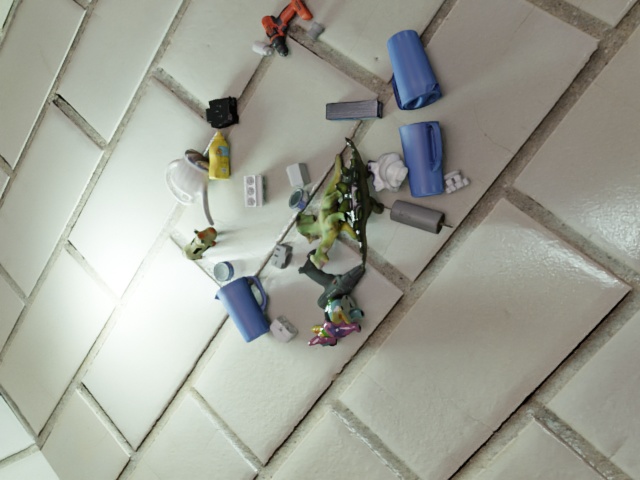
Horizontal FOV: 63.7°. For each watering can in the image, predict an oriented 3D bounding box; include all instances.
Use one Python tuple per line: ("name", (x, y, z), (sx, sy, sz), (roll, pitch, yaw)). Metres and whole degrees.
("watering can", (-0.508, -0.232, 2.125), (0.351, 0.222, 0.104), (40, 18, 21))

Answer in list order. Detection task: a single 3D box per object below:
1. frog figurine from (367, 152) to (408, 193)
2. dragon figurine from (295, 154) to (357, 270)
("frog figurine", (0.248, -0.228, 1.720), (0.122, 0.138, 0.158), (10, -11, -34))
("dragon figurine", (0.006, -0.094, 1.863), (0.241, 0.417, 0.121), (-18, -25, 26))
